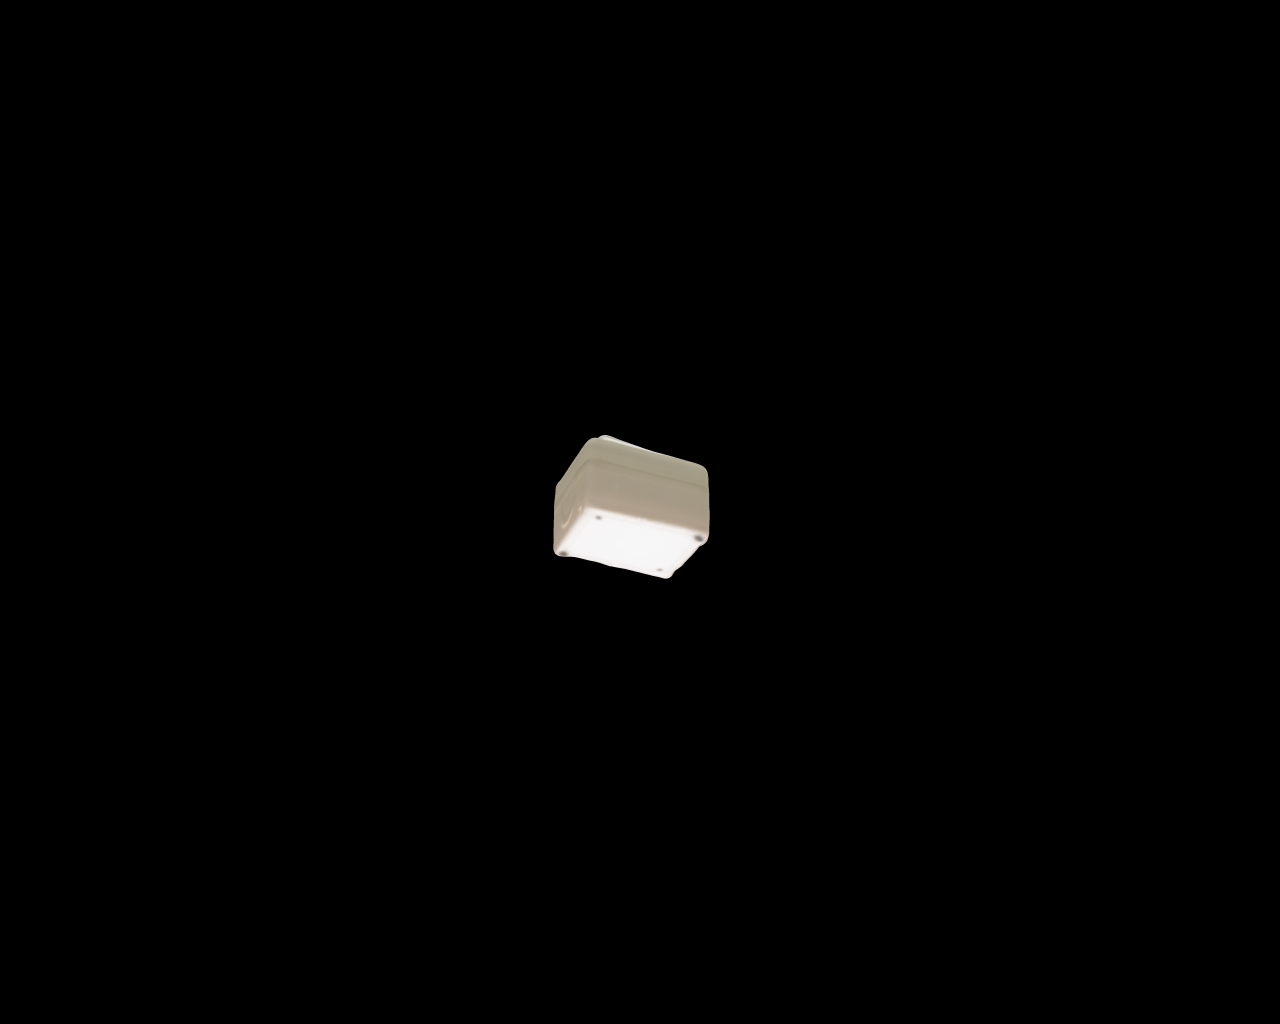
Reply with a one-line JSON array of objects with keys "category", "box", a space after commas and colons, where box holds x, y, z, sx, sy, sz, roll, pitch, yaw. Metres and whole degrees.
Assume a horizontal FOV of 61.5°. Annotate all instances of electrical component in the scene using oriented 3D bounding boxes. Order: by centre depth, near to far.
[{"category": "electrical component", "box": [0.001, -0.003, 0.650, 0.096, 0.061, 0.061, 14, -36, -20]}]
